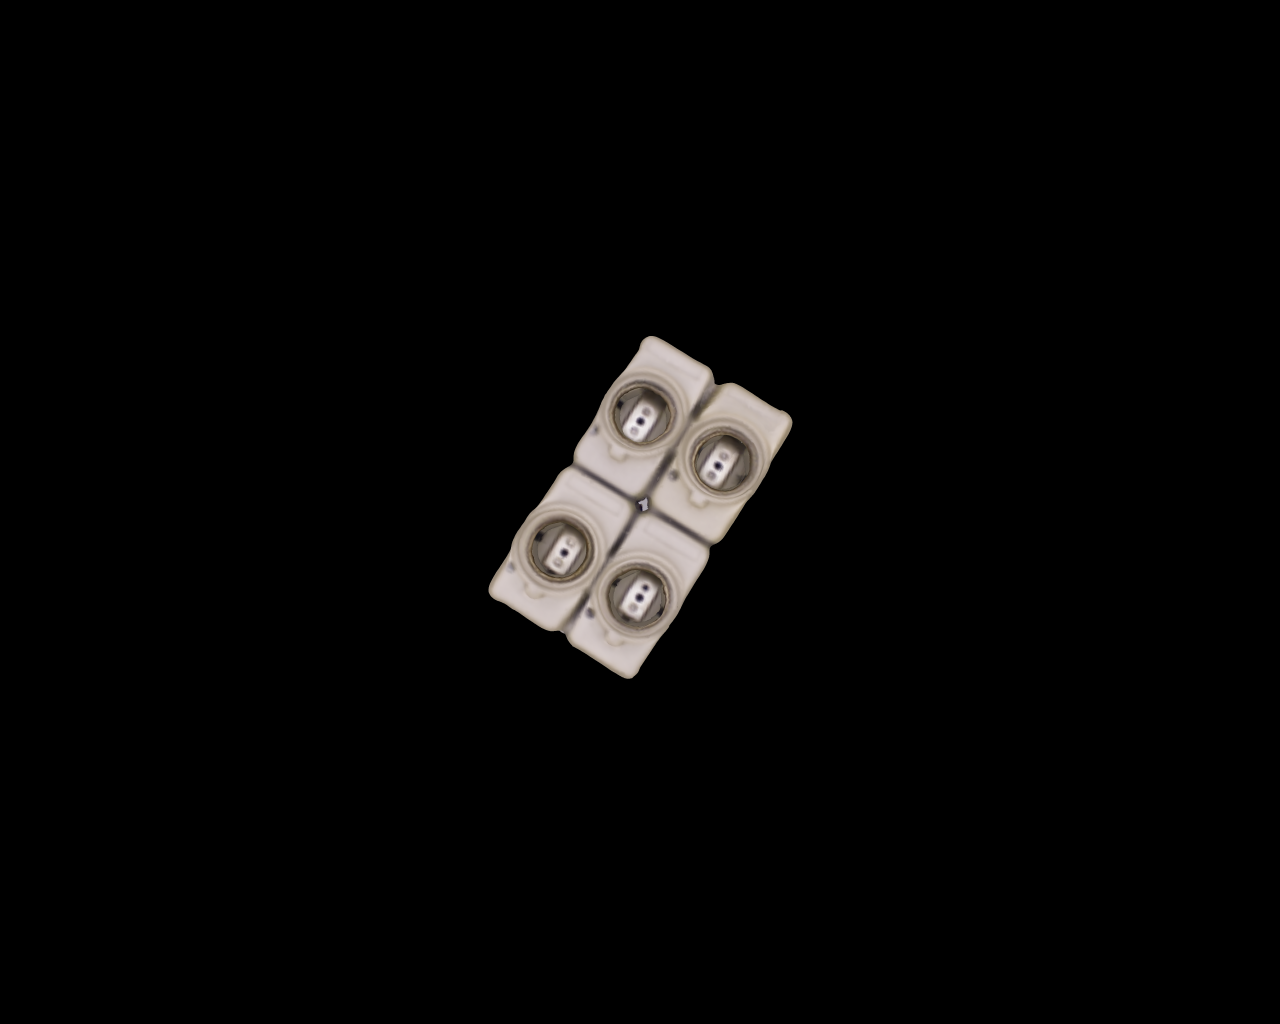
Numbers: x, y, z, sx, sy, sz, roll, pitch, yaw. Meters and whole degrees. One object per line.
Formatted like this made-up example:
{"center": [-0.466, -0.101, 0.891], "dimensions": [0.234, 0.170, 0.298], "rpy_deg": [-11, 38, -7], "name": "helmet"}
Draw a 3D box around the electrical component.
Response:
{"center": [0.001, -0.003, 0.650], "dimensions": [0.105, 0.186, 0.060], "rpy_deg": [32, -4, 2], "name": "electrical component"}
